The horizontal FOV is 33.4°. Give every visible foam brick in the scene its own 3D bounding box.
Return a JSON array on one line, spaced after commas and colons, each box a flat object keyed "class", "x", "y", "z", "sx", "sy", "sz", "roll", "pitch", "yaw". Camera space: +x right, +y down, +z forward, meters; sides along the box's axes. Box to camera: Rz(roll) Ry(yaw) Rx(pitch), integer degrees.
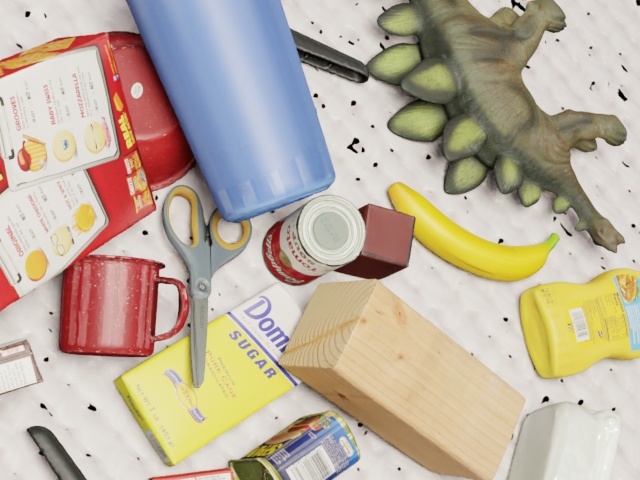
[{"class": "foam brick", "x": 0.050, "y": 0.004, "z": 1.026, "sx": 0.053, "sy": 0.078, "sz": 0.051, "roll": 15, "pitch": 72, "yaw": -19}]

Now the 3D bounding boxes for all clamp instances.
[{"class": "clamp", "x": -0.070, "y": -0.191, "z": 1.048, "sx": 0.210, "sy": 0.036, "sz": 0.164, "roll": 47, "pitch": 65, "yaw": -4}, {"class": "clamp", "x": -0.201, "y": 0.245, "z": 0.886, "sx": 0.171, "sy": 0.039, "sz": 0.120, "roll": 30, "pitch": 77, "yaw": 5}]

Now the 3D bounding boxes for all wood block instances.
[{"class": "wood block", "x": 0.078, "y": 0.130, "z": 0.972, "sx": 0.206, "sy": 0.091, "sz": 0.090, "roll": 38, "pitch": 67, "yaw": -26}]

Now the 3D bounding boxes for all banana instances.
[{"class": "banana", "x": 0.154, "y": 0.001, "z": 1.091, "sx": 0.197, "sy": 0.037, "sz": 0.069, "roll": 18, "pitch": 56, "yaw": -17}]

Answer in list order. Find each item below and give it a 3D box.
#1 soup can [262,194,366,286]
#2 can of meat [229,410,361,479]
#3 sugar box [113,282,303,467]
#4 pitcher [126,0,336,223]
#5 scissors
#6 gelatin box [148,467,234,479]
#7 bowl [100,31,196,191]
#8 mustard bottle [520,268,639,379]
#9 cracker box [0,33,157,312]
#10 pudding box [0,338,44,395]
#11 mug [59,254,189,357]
[{"class": "soup can", "x": -0.007, "y": 0.001, "z": 0.992, "sx": 0.068, "sy": 0.102, "sz": 0.068, "roll": 5, "pitch": 77, "yaw": -20}, {"class": "can of meat", "x": -0.021, "y": 0.196, "z": 0.942, "sx": 0.083, "sy": 0.102, "sz": 0.057, "roll": -31, "pitch": 91, "yaw": -26}, {"class": "sugar box", "x": -0.086, "y": 0.119, "z": 0.965, "sx": 0.176, "sy": 0.048, "sz": 0.093, "roll": -31, "pitch": 89, "yaw": -23}, {"class": "pitcher", "x": -0.071, "y": -0.145, "z": 0.943, "sx": 0.149, "sy": 0.145, "sz": 0.243, "roll": -21, "pitch": 91, "yaw": -22}, {"class": "scissors", "x": -0.092, "y": 0.038, "z": 0.969, "sx": 0.096, "sy": 0.016, "sz": 0.202, "roll": -2, "pitch": 61, "yaw": -30}, {"class": "gelatin box", "x": -0.110, "y": 0.249, "z": 0.936, "sx": 0.073, "sy": 0.030, "sz": 0.089, "roll": -3, "pitch": 78, "yaw": -20}, {"class": "bowl", "x": -0.172, "y": -0.127, "z": 0.986, "sx": 0.162, "sy": 0.055, "sz": 0.162, "roll": 5, "pitch": 76, "yaw": -19}, {"class": "mustard bottle", "x": 0.305, "y": 0.080, "z": 1.114, "sx": 0.191, "sy": 0.058, "sz": 0.096, "roll": -10, "pitch": 82, "yaw": -22}, {"class": "cracker box", "x": -0.237, "y": -0.058, "z": 0.852, "sx": 0.213, "sy": 0.072, "sz": 0.164, "roll": -40, "pitch": 124, "yaw": -50}, {"class": "pudding box", "x": -0.277, "y": 0.111, "z": 0.859, "sx": 0.089, "sy": 0.114, "sz": 0.039, "roll": -17, "pitch": 88, "yaw": -23}, {"class": "mug", "x": -0.170, "y": 0.059, "z": 0.920, "sx": 0.117, "sy": 0.093, "sz": 0.081, "roll": 1, "pitch": 81, "yaw": 6}]
